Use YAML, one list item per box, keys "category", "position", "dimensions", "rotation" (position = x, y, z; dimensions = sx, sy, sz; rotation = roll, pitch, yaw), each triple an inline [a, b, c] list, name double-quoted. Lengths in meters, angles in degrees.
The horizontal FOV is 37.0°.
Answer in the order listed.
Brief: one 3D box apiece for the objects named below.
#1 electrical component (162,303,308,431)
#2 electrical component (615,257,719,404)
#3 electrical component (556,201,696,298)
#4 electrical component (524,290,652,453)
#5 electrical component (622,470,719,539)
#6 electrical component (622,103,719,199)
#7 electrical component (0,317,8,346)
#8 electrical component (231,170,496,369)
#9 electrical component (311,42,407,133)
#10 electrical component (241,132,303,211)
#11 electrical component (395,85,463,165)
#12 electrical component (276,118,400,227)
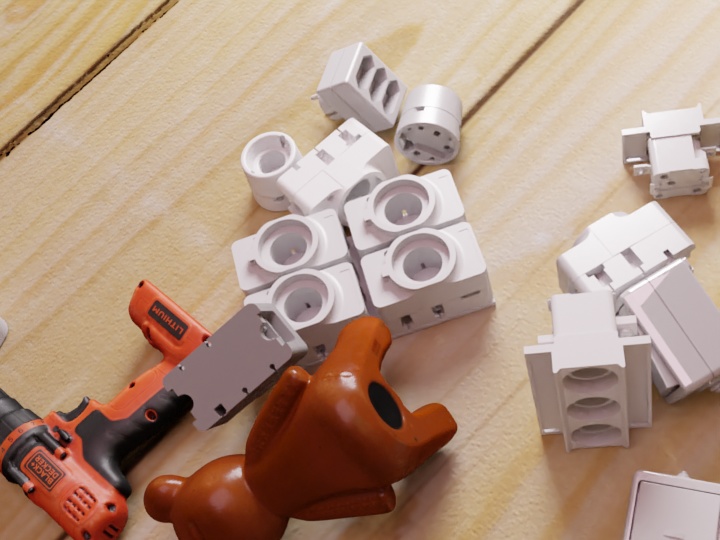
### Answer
- category: "electrical component"
  position: [-0.089, 0.069, 0.784]
  dimensions: [0.089, 0.056, 0.050]
  rotation: [-41, 82, 7]
- category: "electrical component"
  position: [0.222, 0.051, 0.754]
  dimensions: [0.061, 0.061, 0.096]
  rotation: [-30, 75, -4]
- category: "electrical component"
  position: [0.198, -0.005, 0.811]
  dimensions: [0.089, 0.050, 0.055]
  rotation: [-30, 56, -4]
- category: "electrical component"
  position: [0.157, 0.069, 0.734]
  dimensions: [0.079, 0.121, 0.063]
  rotation: [-6, 55, 12]
- category: "electrical component"
  position: [0.203, 0.172, 0.695]
  dimensions: [0.062, 0.061, 0.096]
  rotation: [8, 62, 19]
- category: "electrical component"
  position: [0.252, -0.092, 0.856]
  dimensions: [0.081, 0.042, 0.063]
  rotation: [-7, 61, 12]
- category: "electrical component"
  position: [-0.362, 0.044, 0.926]
  dimensions: [0.095, 0.059, 0.053]
  rotation: [13, 63, 22]
- category: "electrical component"
  position: [0.000, 0.000, 0.855]
  dimensions: [0.186, 0.060, 0.105]
  rotation: [-19, 56, 3]
- category: "electrical component"
  position: [-0.011, -0.155, 0.956]
  dimensions: [0.077, 0.066, 0.047]
  rotation: [-10, 52, 44]
- category: "electrical component"
  position: [-0.073, -0.087, 0.936]
  dimensions: [0.055, 0.047, 0.055]
  rotation: [-7, 58, 11]
- category: "electrical component"
  position: [0.060, -0.125, 0.920]
  dimensions: [0.055, 0.055, 0.047]
  rotation: [2, 56, 16]
- category: "electrical component"
  position: [-0.015, -0.074, 0.911]
  dimensions: [0.089, 0.050, 0.056]
  rotation: [-41, 58, -12]
